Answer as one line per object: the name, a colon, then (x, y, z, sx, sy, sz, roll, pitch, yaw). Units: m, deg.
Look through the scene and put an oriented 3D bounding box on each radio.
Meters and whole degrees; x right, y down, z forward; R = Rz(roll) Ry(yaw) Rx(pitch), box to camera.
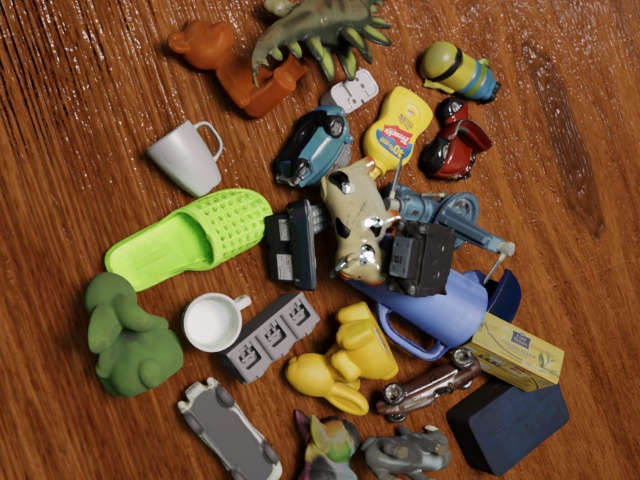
radio: (0.366, 0.336, 1.032, 0.230, 0.073, 0.131, -25, 94, -24)

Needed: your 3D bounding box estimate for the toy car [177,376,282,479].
toy car: (-0.136, 0.300, 0.822, 0.073, 0.056, 0.201, -39, 98, -17)

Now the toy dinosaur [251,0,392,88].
toy dinosaur: (0.010, -0.365, 0.899, 0.198, 0.105, 0.471, 49, 50, 4)

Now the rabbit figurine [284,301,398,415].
rabbit figurine: (0.031, 0.203, 0.884, 0.173, 0.122, 0.162, -25, 114, 2)

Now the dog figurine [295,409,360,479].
dog figurine: (-0.010, 0.382, 0.841, 0.191, 0.108, 0.219, -17, 85, -22)

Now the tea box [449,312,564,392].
tea box: (0.335, 0.202, 0.972, 0.170, 0.098, 0.068, 27, 63, -3)

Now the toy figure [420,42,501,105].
toy figure: (0.286, -0.337, 1.083, 0.180, 0.089, 0.082, 21, 67, -18)

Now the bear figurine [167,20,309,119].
bear figurine: (-0.135, -0.298, 0.874, 0.195, 0.132, 0.120, 46, 36, -16)

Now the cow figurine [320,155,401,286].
cow figurine: (0.057, -0.021, 0.839, 0.127, 0.085, 0.195, -20, 82, -12)

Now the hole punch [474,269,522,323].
hole punch: (0.342, 0.125, 1.044, 0.115, 0.092, 0.142, 42, 65, -17)

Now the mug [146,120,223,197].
mug: (-0.200, -0.128, 0.847, 0.109, 0.081, 0.107, -44, 112, -28)

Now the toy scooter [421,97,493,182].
toy scooter: (0.282, -0.186, 1.070, 0.135, 0.075, 0.184, 28, 68, -19)

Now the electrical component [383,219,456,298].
electrical component: (0.152, 0.028, 0.821, 0.134, 0.058, 0.114, 3, 94, -51)

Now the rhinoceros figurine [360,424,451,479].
rhinoceros figurine: (0.153, 0.362, 0.910, 0.190, 0.112, 0.073, 10, 88, -37)

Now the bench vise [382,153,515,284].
bench vise: (0.224, -0.033, 0.942, 0.223, 0.241, 0.128, 20, 101, -45)

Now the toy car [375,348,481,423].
toy car: (0.191, 0.259, 0.935, 0.202, 0.089, 0.053, -23, 50, -12)

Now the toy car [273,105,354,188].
toy car: (0.001, -0.146, 0.924, 0.102, 0.109, 0.161, 37, 78, -34)

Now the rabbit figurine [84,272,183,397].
rabbit figurine: (-0.274, 0.125, 0.734, 0.121, 0.159, 0.170, -28, 93, -15)

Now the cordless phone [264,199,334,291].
cordless phone: (-0.001, -0.002, 0.916, 0.184, 0.089, 0.146, -20, 109, -52)
